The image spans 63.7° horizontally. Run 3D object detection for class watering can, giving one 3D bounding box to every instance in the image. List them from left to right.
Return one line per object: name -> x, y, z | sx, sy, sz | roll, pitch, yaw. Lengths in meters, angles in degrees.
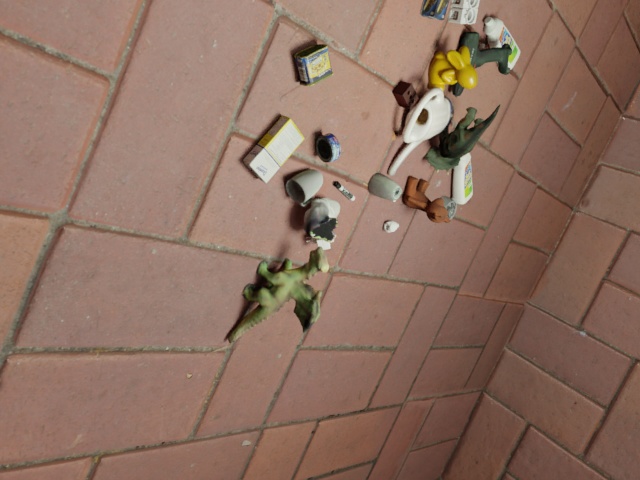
watering can -> 0.358, -0.391, 1.832 | 0.227, 0.105, 0.340 | -23, 146, -43

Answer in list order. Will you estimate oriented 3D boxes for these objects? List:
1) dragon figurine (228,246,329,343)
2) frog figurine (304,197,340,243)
dragon figurine -> -0.108, 0.193, 1.593 | 0.121, 0.245, 0.411 | 31, 87, -54
frog figurine -> 0.005, -0.083, 1.642 | 0.122, 0.163, 0.134 | -14, 135, 7
